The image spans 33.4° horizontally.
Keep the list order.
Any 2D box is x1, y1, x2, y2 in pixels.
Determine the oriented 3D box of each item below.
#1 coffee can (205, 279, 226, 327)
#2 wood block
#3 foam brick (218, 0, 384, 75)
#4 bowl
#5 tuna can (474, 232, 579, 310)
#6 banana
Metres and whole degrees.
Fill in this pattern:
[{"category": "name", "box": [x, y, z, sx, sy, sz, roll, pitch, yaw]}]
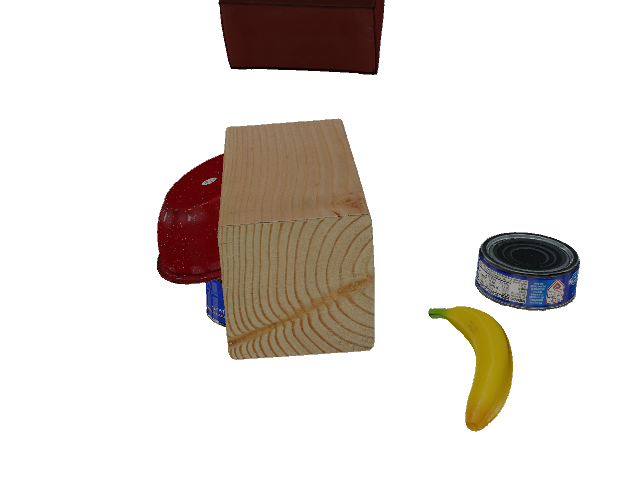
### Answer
[{"category": "coffee can", "box": [-0.075, 0.011, 1.149, 0.103, 0.140, 0.103, -1, 22, 0]}, {"category": "wood block", "box": [-0.019, -0.009, 0.719, 0.091, 0.090, 0.206, -4, 22, -2]}, {"category": "foam brick", "box": [-0.008, -0.120, 0.535, 0.078, 0.053, 0.051, 3, -28, 8]}, {"category": "bowl", "box": [-0.084, -0.032, 0.937, 0.162, 0.055, 0.162, -22, 27, 12]}, {"category": "tuna can", "box": [0.176, 0.025, 0.905, 0.086, 0.034, 0.086, 2, 25, -1]}, {"category": "banana", "box": [0.165, 0.122, 1.100, 0.070, 0.037, 0.198, -27, 29, 9]}]
